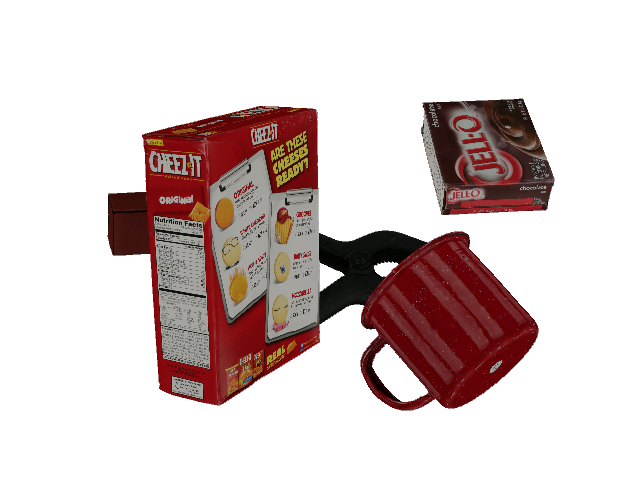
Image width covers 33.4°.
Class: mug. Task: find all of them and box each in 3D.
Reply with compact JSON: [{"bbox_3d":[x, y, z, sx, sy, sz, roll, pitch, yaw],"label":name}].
[{"bbox_3d":[0.078,0.063,0.699,0.117,0.081,0.093,-43,-23,6],"label":"mug"}]

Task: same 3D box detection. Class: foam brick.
[{"bbox_3d":[-0.185,-0.019,1.135,0.078,0.051,0.053,-3,24,-16],"label":"foam brick"}]

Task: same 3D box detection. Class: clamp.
[{"bbox_3d":[0.033,0.039,1.058,0.210,0.164,0.036,2,-40,-3],"label":"clamp"}]

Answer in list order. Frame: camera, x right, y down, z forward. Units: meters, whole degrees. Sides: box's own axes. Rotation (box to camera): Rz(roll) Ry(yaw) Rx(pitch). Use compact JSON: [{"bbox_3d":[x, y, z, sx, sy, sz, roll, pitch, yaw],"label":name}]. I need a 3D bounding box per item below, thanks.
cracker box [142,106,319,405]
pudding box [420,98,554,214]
[{"bbox_3d":[-0.069,0.006,0.883,0.072,0.214,0.163,7,17,29],"label":"cracker box"},{"bbox_3d":[0.136,-0.071,0.894,0.090,0.039,0.113,-2,42,-6],"label":"pudding box"}]
